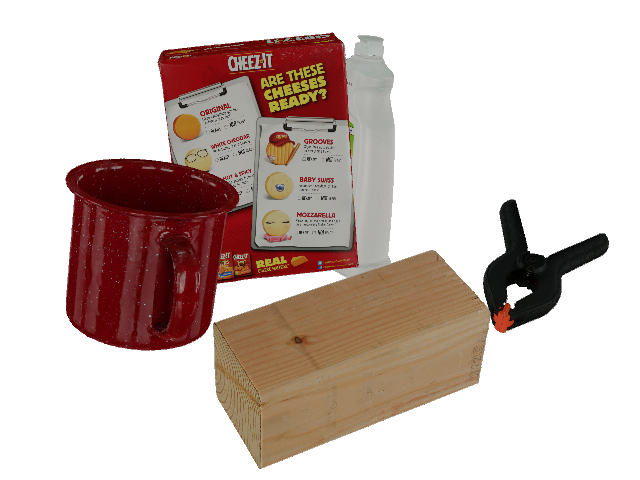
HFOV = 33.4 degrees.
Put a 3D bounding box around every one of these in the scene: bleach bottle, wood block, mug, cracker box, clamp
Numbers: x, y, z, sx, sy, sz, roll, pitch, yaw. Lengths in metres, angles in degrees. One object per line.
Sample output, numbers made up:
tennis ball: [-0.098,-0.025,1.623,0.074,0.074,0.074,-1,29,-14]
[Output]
bleach bottle: [0.043,-0.092,1.153,0.067,0.251,0.103,-7,24,-34]
wood block: [0.025,0.093,0.875,0.205,0.090,0.091,-17,43,-21]
mug: [-0.090,0.012,0.576,0.093,0.081,0.117,-2,23,-29]
cracker box: [-0.054,-0.074,0.984,0.164,0.214,0.072,-7,20,-5]
clamp: [0.212,0.023,1.114,0.120,0.039,0.171,26,49,28]
